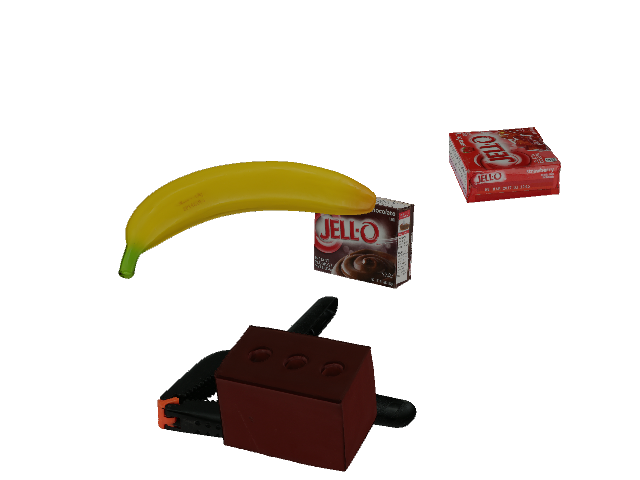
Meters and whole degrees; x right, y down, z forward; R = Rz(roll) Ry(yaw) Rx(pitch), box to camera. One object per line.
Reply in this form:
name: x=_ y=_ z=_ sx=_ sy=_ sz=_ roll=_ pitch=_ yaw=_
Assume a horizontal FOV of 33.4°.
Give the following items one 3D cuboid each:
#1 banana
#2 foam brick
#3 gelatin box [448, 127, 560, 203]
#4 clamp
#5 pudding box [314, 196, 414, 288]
banana: x=-0.060 y=-0.025 z=0.781 sx=0.197 sy=0.069 sz=0.037 roll=-17 pitch=-18 yaw=-14
foam brick: x=-0.013 y=0.088 z=0.604 sx=0.078 sy=0.051 sz=0.053 roll=8 pitch=31 yaw=19
gelatin box: x=0.145 y=-0.062 z=0.853 sx=0.073 sy=0.030 sz=0.089 roll=-4 pitch=25 yaw=-1
clamp: x=-0.034 y=0.127 z=0.911 sx=0.209 sy=0.036 sz=0.165 roll=-18 pitch=41 yaw=-27
pudding box: x=0.046 y=-0.004 z=1.171 sx=0.114 sy=0.090 sz=0.039 roll=11 pitch=20 yaw=32
